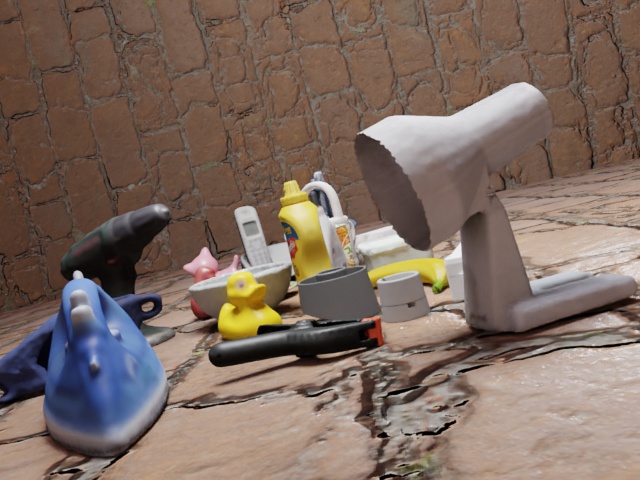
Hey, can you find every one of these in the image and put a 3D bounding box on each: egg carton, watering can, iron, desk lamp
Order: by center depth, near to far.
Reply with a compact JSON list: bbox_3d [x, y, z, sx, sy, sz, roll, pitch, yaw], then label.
[{"bbox_3d":[0.151,-0.027,0.526,0.203,0.213,0.118,-15,4,-11],"label":"desk lamp"},{"bbox_3d":[-0.215,0.099,0.546,0.119,0.141,0.257,-15,4,-23],"label":"iron"},{"bbox_3d":[0.007,-0.016,1.096,0.100,0.194,0.173,-13,4,20],"label":"watering can"},{"bbox_3d":[0.138,0.011,1.183,0.151,0.069,0.107,-16,4,-38],"label":"egg carton"}]

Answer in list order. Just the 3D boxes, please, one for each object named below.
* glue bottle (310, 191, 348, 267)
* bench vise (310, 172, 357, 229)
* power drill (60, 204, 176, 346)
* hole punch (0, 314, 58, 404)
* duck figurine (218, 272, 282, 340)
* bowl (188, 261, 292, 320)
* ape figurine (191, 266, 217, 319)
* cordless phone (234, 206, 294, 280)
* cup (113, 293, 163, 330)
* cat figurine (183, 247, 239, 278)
[{"bbox_3d":[0.009,0.003,0.948,0.037,0.173,0.078,-12,4,26],"label":"glue bottle"},{"bbox_3d":[-0.001,-0.039,1.298,0.122,0.220,0.207,-16,4,-28],"label":"bench vise"},{"bbox_3d":[-0.302,0.065,0.901,0.229,0.208,0.076,-12,4,25],"label":"power drill"},{"bbox_3d":[-0.375,0.152,0.752,0.101,0.091,0.108,-15,4,-11],"label":"hole punch"},{"bbox_3d":[-0.103,0.086,0.780,0.078,0.086,0.104,-17,5,-44],"label":"duck figurine"},{"bbox_3d":[-0.118,0.088,0.903,0.167,0.075,0.167,-14,3,1],"label":"bowl"},{"bbox_3d":[-0.201,0.092,1.037,0.076,0.092,0.078,-14,4,-1],"label":"ape figurine"},{"bbox_3d":[-0.111,0.007,1.272,0.148,0.185,0.094,-16,4,-32],"label":"cordless phone"},{"bbox_3d":[-0.251,0.121,0.723,0.118,0.095,0.091,-15,4,-18],"label":"cup"},{"bbox_3d":[-0.238,0.071,1.305,0.127,0.118,0.067,-14,4,2],"label":"cat figurine"}]
